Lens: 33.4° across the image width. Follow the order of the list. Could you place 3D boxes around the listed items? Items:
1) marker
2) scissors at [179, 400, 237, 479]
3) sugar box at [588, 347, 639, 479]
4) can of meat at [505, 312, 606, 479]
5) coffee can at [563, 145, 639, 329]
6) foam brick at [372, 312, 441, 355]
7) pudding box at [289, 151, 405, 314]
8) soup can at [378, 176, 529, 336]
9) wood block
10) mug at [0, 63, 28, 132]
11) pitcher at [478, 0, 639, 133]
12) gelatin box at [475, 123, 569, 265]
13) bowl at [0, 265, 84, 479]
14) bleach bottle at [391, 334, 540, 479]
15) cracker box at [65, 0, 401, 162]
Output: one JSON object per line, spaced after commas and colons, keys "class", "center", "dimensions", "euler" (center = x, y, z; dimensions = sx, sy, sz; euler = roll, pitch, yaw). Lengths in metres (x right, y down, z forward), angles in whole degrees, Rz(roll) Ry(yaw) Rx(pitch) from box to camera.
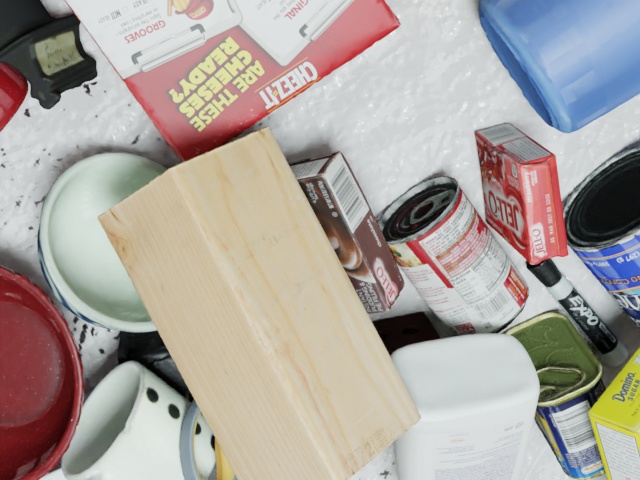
{"class": "marker", "center": [0.196, 0.052, 0.816], "dimensions": [0.020, 0.020, 0.121], "euler": [-40, 112, 7]}
{"class": "scissors", "center": [-0.048, 0.081, 0.720], "dimensions": [0.096, 0.201, 0.016], "euler": [30, 144, -32]}
{"class": "sugar box", "center": [0.248, 0.158, 0.763], "dimensions": [0.093, 0.048, 0.176], "euler": [-42, 130, -27]}
{"class": "can of meat", "center": [0.182, 0.117, 0.795], "dimensions": [0.057, 0.102, 0.084], "euler": [-25, 116, 4]}
{"class": "coffee can", "center": [0.254, 0.014, 0.766], "dimensions": [0.103, 0.103, 0.140], "euler": [-41, 112, 7]}
{"class": "foam brick", "center": [0.048, 0.092, 0.789], "dimensions": [0.078, 0.053, 0.051], "euler": [-11, 113, -7]}
{"class": "pudding box", "center": [-0.005, 0.001, 0.729], "dimensions": [0.090, 0.039, 0.113], "euler": [-10, 116, 34]}
{"class": "soup can", "center": [0.095, 0.014, 0.758], "dimensions": [0.068, 0.068, 0.102], "euler": [-36, 113, 5]}
{"class": "wood block", "center": [-0.037, 0.048, 0.665], "dimensions": [0.091, 0.090, 0.206], "euler": [-26, 93, 47]}
{"class": "mug", "center": [-0.228, -0.092, 0.638], "dimensions": [0.093, 0.117, 0.081], "euler": [-50, 117, -10]}
{"class": "pitcher", "center": [0.233, -0.166, 0.675], "dimensions": [0.243, 0.149, 0.145], "euler": [-33, 125, 8]}
{"class": "gelatin box", "center": [0.137, -0.033, 0.734], "dimensions": [0.030, 0.089, 0.073], "euler": [-14, 113, -6]}
{"class": "bowl", "center": [-0.225, 0.089, 0.721], "dimensions": [0.162, 0.055, 0.162], "euler": [1, 95, 11]}
{"class": "bleach bottle", "center": [0.097, 0.175, 0.789], "dimensions": [0.102, 0.068, 0.251], "euler": [-8, 136, -8]}
{"class": "cracker box", "center": [-0.077, -0.180, 0.652], "dimensions": [0.164, 0.072, 0.213], "euler": [-33, 114, 5]}
